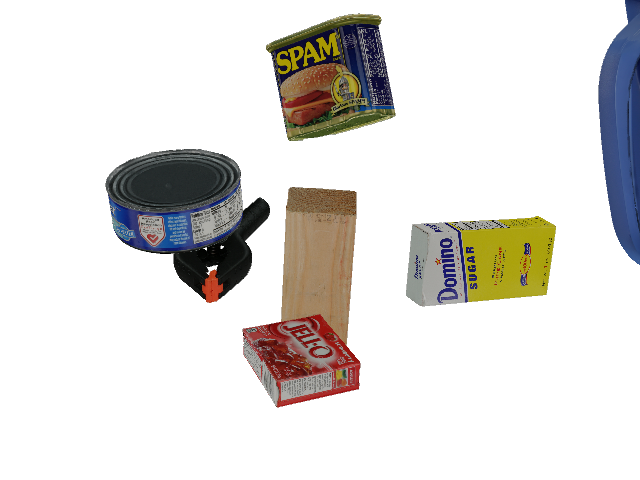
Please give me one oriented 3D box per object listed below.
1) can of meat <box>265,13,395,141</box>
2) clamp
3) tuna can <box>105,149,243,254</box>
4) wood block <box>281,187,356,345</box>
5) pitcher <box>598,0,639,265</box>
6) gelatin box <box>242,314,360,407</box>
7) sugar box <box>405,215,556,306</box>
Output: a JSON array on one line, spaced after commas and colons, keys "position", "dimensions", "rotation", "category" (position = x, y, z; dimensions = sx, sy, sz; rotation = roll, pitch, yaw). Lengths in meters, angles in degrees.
[{"position": [0.009, -0.135, 0.897], "dimensions": [0.102, 0.084, 0.057], "rotation": [-12, -1, 40], "category": "can of meat"}, {"position": [-0.101, 0.002, 1.101], "dimensions": [0.120, 0.039, 0.171], "rotation": [-12, 36, -8], "category": "clamp"}, {"position": [-0.093, -0.026, 0.685], "dimensions": [0.086, 0.034, 0.086], "rotation": [-2, 30, 1], "category": "tuna can"}, {"position": [-0.004, 0.043, 1.391], "dimensions": [0.090, 0.206, 0.091], "rotation": [4, 23, 0], "category": "wood block"}, {"position": [0.239, -0.033, 0.611], "dimensions": [0.149, 0.243, 0.145], "rotation": [-3, 22, 15], "category": "pitcher"}, {"position": [-0.017, 0.097, 0.886], "dimensions": [0.073, 0.030, 0.089], "rotation": [-9, 27, -19], "category": "gelatin box"}, {"position": [0.191, 0.024, 1.270], "dimensions": [0.176, 0.093, 0.048], "rotation": [-5, 20, -24], "category": "sugar box"}]
